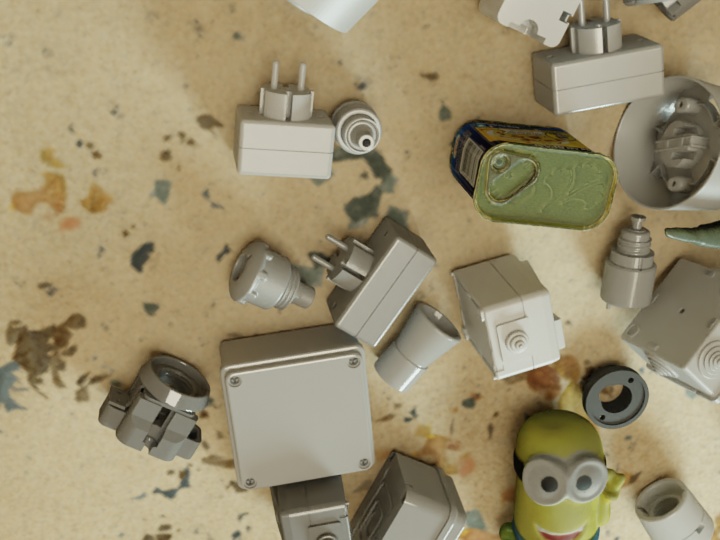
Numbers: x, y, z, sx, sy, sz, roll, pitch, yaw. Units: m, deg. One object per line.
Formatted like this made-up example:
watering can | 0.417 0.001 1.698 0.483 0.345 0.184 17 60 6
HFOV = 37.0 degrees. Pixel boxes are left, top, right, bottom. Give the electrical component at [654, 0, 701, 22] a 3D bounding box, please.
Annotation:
electrical component | 0.233 -0.206 0.771 0.046 0.040 0.040 -39 113 12

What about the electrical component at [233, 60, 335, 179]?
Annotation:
electrical component | -0.052 -0.108 0.753 0.066 0.047 0.076 2 111 -11

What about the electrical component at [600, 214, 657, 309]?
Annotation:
electrical component | 0.214 -0.005 0.848 0.040 0.040 0.078 -1 112 -10

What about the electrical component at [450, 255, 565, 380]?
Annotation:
electrical component | 0.115 0.036 0.816 0.061 0.096 0.061 -16 114 -6

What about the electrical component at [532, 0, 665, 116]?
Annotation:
electrical component | 0.170 -0.159 0.773 0.083 0.047 0.075 -11 113 -6

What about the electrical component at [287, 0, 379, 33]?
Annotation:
electrical component | -0.027 -0.203 0.695 0.099 0.099 0.064 34 109 -21

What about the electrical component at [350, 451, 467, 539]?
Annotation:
electrical component | 0.033 0.218 0.885 0.057 0.078 0.113 24 105 -15

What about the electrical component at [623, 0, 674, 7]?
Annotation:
electrical component | 0.205 -0.230 0.723 0.048 0.100 0.099 32 91 -16

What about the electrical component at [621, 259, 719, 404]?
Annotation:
electrical component | 0.265 0.044 0.841 0.048 0.100 0.099 40 87 -25

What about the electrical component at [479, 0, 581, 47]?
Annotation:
electrical component | 0.126 -0.207 0.741 0.050 0.055 0.089 21 107 -18

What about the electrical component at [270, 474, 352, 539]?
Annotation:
electrical component | -0.038 0.195 0.852 0.061 0.096 0.061 -9 113 -3

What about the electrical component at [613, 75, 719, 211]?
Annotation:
electrical component | 0.241 -0.091 0.790 0.064 0.099 0.099 6 111 -19

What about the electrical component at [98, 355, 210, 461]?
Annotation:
electrical component | -0.150 0.102 0.815 0.078 0.058 0.057 27 107 -19

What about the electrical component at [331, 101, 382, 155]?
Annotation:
electrical component | -0.001 -0.098 0.759 0.035 0.061 0.035 -4 112 -9

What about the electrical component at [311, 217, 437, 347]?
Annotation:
electrical component | 0.000 0.000 0.806 0.076 0.047 0.083 30 103 -20

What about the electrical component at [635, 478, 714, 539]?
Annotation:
electrical component | 0.274 0.216 0.942 0.055 0.055 0.047 -35 110 5

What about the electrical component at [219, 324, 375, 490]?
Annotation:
electrical component | -0.049 0.105 0.835 0.109 0.056 0.108 -9 113 -7

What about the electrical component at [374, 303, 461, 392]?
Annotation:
electrical component | 0.042 0.064 0.844 0.044 0.044 0.065 34 107 -21

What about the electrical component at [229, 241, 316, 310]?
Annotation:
electrical component | -0.063 0.010 0.801 0.062 0.048 0.048 25 105 -26
